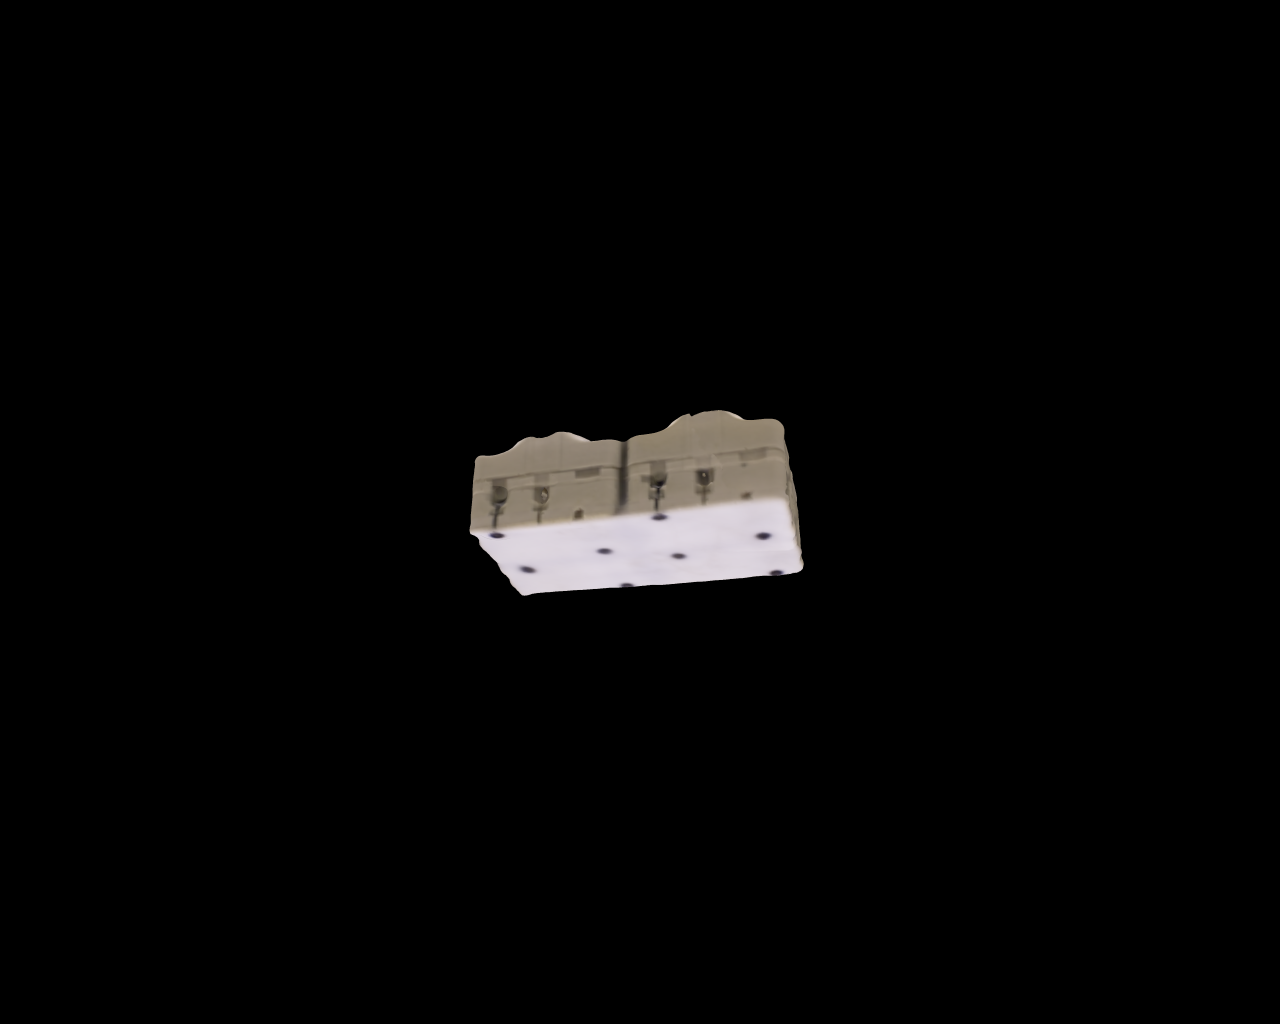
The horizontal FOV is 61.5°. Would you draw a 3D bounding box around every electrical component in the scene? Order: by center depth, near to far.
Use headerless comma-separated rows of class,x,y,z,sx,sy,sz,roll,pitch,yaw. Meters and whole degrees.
electrical component,0.001,-0.003,0.650,0.186,0.060,0.105,-6,-28,12
